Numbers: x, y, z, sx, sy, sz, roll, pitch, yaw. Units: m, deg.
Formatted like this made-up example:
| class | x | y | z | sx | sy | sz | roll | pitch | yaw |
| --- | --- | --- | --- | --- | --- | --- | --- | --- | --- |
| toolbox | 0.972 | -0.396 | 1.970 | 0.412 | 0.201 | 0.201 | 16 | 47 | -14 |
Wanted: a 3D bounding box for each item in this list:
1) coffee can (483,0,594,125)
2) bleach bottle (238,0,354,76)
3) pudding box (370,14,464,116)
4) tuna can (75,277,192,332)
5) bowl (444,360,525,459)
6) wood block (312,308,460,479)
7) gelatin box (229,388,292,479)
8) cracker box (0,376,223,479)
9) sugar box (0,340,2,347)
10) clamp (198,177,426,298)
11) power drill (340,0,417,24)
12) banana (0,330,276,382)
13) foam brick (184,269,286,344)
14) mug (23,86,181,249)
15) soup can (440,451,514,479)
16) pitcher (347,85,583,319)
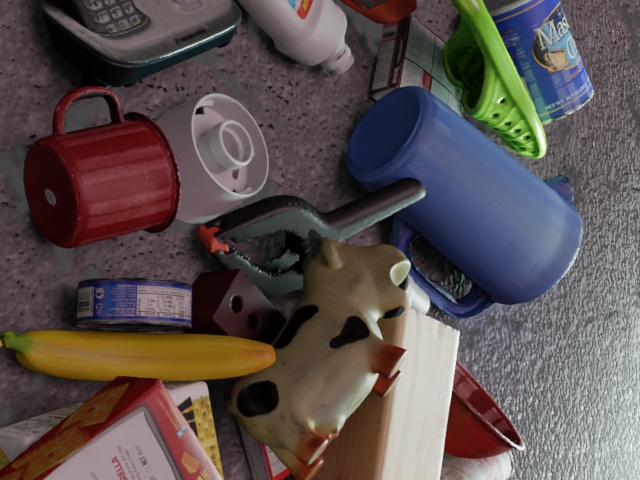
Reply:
| class | x | y | z | sx | sy | sz | roll | pitch | yaw |
| --- | --- | --- | --- | --- | --- | --- | --- | --- | --- |
| coffee can | 0.231 | -0.209 | 1.185 | 0.102 | 0.103 | 0.140 | -43 | 115 | -40 |
| bleach bottle | -0.045 | -0.250 | 0.940 | 0.250 | 0.068 | 0.102 | 49 | 53 | -33 |
| pudding box | 0.106 | -0.166 | 1.099 | 0.113 | 0.039 | 0.090 | 30 | 63 | -42 |
| tuna can | -0.137 | 0.049 | 0.791 | 0.085 | 0.086 | 0.034 | 9 | 77 | -45 |
| bowl | 0.122 | 0.157 | 1.028 | 0.055 | 0.162 | 0.162 | -44 | 126 | 9 |
| wood block | 0.047 | 0.167 | 0.919 | 0.090 | 0.091 | 0.206 | 26 | 68 | -44 |
| gelatin box | -0.035 | 0.155 | 0.922 | 0.073 | 0.030 | 0.089 | -25 | 105 | -44 |
| cracker box | -0.152 | 0.214 | 0.676 | 0.213 | 0.072 | 0.164 | -40 | 109 | -32 |
| sugar box | -0.294 | 0.067 | 0.658 | 0.175 | 0.048 | 0.093 | -35 | 110 | -43 |
| clamp | -0.006 | 0.001 | 0.930 | 0.209 | 0.036 | 0.165 | 16 | 107 | -38 |
| power drill | 0.057 | -0.311 | 1.044 | 0.184 | 0.057 | 0.187 | 20 | 62 | -43 |
| banana | -0.134 | 0.086 | 0.781 | 0.197 | 0.070 | 0.037 | 4 | 87 | -20 |
| foam brick | -0.071 | 0.068 | 0.881 | 0.078 | 0.051 | 0.053 | 49 | 54 | -30 |
| mug | -0.162 | -0.053 | 0.774 | 0.081 | 0.093 | 0.117 | -18 | 109 | -40 |
| soup can | 0.138 | 0.239 | 1.061 | 0.102 | 0.069 | 0.068 | -29 | 106 | -43 |
| pitcher | 0.135 | -0.036 | 1.061 | 0.242 | 0.145 | 0.149 | 35 | 49 | -33 |
